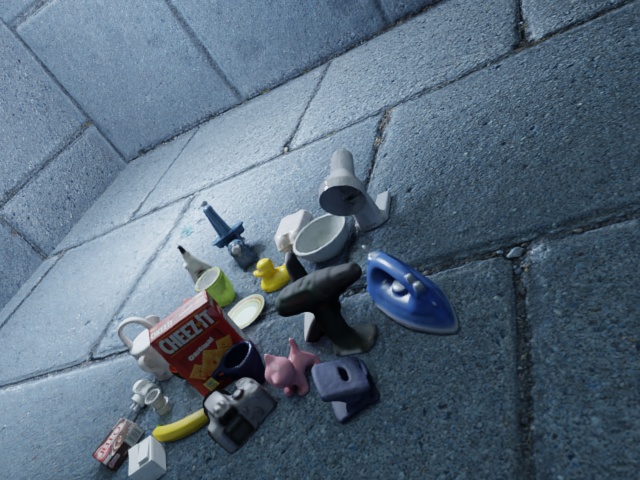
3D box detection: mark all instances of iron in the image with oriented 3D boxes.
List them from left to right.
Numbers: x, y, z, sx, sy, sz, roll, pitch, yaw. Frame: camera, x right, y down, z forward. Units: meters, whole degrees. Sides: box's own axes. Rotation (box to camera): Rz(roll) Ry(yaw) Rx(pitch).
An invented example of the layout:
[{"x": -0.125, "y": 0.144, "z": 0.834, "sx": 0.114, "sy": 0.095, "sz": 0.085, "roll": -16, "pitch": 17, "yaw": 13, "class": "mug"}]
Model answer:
[{"x": 0.175, "y": 0.092, "z": 1.167, "sx": 0.119, "sy": 0.142, "sz": 0.257, "roll": -41, "pitch": 28, "yaw": -10, "class": "iron"}]

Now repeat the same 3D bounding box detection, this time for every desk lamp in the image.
[{"x": 0.089, "y": -0.123, "z": 1.515, "sx": 0.117, "sy": 0.214, "sz": 0.203, "roll": -21, "pitch": 31, "yaw": 26, "class": "desk lamp"}]

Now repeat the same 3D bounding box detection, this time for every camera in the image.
[{"x": -0.192, "y": 0.351, "z": 1.218, "sx": 0.143, "sy": 0.101, "sz": 0.136, "roll": -46, "pitch": 30, "yaw": -18, "class": "camera"}]

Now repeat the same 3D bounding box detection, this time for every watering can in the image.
[{"x": -0.457, "y": 0.275, "z": 1.528, "sx": 0.101, "sy": 0.194, "sz": 0.172, "roll": -38, "pitch": 28, "yaw": -5, "class": "watering can"}]

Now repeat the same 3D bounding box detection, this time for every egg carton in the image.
[{"x": -0.073, "y": -0.024, "z": 1.697, "sx": 0.107, "sy": 0.069, "sz": 0.150, "roll": -21, "pitch": 31, "yaw": 25, "class": "egg carton"}]

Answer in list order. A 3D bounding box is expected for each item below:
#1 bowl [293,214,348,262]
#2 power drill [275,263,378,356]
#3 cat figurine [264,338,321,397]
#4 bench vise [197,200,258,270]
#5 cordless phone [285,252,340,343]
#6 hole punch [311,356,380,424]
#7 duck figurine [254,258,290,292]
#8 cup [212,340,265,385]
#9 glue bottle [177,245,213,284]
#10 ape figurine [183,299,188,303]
[{"x": 0.014, "y": 0.006, "z": 1.549, "sx": 0.167, "sy": 0.075, "sz": 0.167, "roll": -27, "pitch": 29, "yaw": 17, "class": "bowl"}, {"x": 0.029, "y": 0.143, "z": 1.178, "sx": 0.229, "sy": 0.209, "sz": 0.076, "roll": -16, "pitch": 34, "yaw": 32, "class": "power drill"}, {"x": -0.068, "y": 0.265, "z": 1.194, "sx": 0.067, "sy": 0.118, "sz": 0.128, "roll": -13, "pitch": 35, "yaw": 36, "class": "cat figurine"}, {"x": -0.281, "y": -0.028, "z": 1.771, "sx": 0.122, "sy": 0.220, "sz": 0.206, "roll": -46, "pitch": 30, "yaw": -18, "class": "bench vise"}, {"x": -0.036, "y": 0.127, "z": 1.299, "sx": 0.094, "sy": 0.185, "sz": 0.147, "roll": -28, "pitch": 29, "yaw": 13, "class": "cordless phone"}, {"x": 0.047, "y": 0.270, "z": 1.089, "sx": 0.101, "sy": 0.091, "sz": 0.108, "roll": -34, "pitch": 28, "yaw": 3, "class": "hole punch"}, {"x": -0.133, "y": 0.086, "z": 1.576, "sx": 0.104, "sy": 0.086, "sz": 0.077, "roll": -29, "pitch": 29, "yaw": 13, "class": "duck figurine"}, {"x": -0.174, "y": 0.296, "z": 1.288, "sx": 0.118, "sy": 0.095, "sz": 0.091, "roll": -36, "pitch": 28, "yaw": 0, "class": "cup"}, {"x": -0.384, "y": 0.080, "z": 1.768, "sx": 0.078, "sy": 0.173, "sz": 0.037, "roll": -43, "pitch": 29, "yaw": -14, "class": "glue bottle"}, {"x": -0.357, "y": 0.205, "z": 1.633, "sx": 0.075, "sy": 0.092, "sz": 0.078, "roll": 2, "pitch": 45, "yaw": 49, "class": "ape figurine"}]
